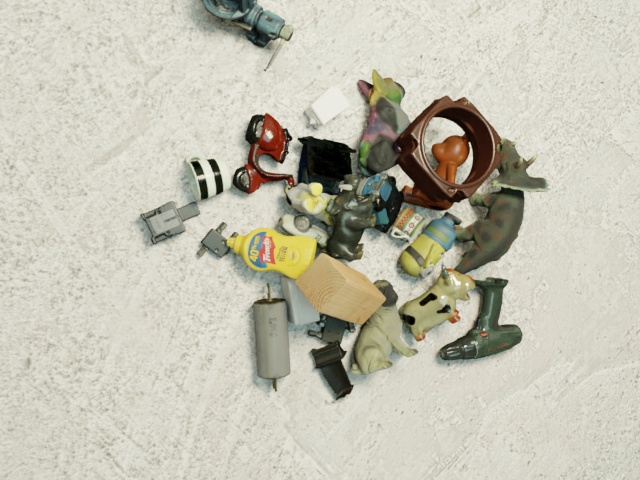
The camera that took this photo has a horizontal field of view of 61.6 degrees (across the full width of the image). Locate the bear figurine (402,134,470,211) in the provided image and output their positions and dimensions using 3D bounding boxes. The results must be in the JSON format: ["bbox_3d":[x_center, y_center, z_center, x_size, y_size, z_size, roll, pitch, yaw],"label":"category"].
[{"bbox_3d":[0.286,-0.174,1.288,0.132,0.120,0.195,15,86,-12],"label":"bear figurine"}]

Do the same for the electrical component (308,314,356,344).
[{"bbox_3d":[0.032,0.203,1.262,0.102,0.045,0.078,21,85,-15],"label":"electrical component"}]

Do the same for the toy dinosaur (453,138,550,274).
[{"bbox_3d":[0.422,-0.035,1.293,0.131,0.192,0.404,23,84,-14],"label":"toy dinosaur"}]

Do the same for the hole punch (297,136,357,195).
[{"bbox_3d":[0.009,-0.166,1.233,0.142,0.092,0.116,7,61,-14],"label":"hole punch"}]

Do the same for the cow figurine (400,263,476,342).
[{"bbox_3d":[0.282,0.143,1.289,0.195,0.085,0.127,-33,97,15],"label":"cow figurine"}]

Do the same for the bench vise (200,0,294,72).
[{"bbox_3d":[-0.156,-0.489,1.097,0.224,0.240,0.129,41,84,3],"label":"bench vise"}]

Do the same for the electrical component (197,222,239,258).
[{"bbox_3d":[-0.227,0.008,1.193,0.063,0.021,0.094,41,80,-14],"label":"electrical component"}]

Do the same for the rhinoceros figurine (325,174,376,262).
[{"bbox_3d":[0.064,-0.047,1.157,0.112,0.073,0.190,13,109,4],"label":"rhinoceros figurine"}]

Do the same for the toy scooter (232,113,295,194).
[{"bbox_3d":[-0.109,-0.183,1.195,0.135,0.075,0.183,15,90,-16],"label":"toy scooter"}]

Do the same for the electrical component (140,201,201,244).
[{"bbox_3d":[-0.316,-0.045,1.153,0.119,0.048,0.074,-21,98,-13],"label":"electrical component"}]

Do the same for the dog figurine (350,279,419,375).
[{"bbox_3d":[0.123,0.205,1.271,0.172,0.121,0.190,-22,84,-20],"label":"dog figurine"}]

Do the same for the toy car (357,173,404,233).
[{"bbox_3d":[0.126,-0.092,1.245,0.103,0.161,0.109,18,73,27],"label":"toy car"}]

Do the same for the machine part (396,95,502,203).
[{"bbox_3d":[0.286,-0.198,1.184,0.201,0.087,0.201,46,74,-10],"label":"machine part"}]

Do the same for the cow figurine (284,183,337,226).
[{"bbox_3d":[-0.004,-0.075,1.221,0.167,0.098,0.068,29,77,-45],"label":"cow figurine"}]

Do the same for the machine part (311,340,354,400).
[{"bbox_3d":[0.037,0.306,1.263,0.084,0.039,0.138,-21,101,1],"label":"machine part"}]

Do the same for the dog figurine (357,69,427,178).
[{"bbox_3d":[0.136,-0.276,1.246,0.191,0.108,0.219,-29,95,-21],"label":"dog figurine"}]

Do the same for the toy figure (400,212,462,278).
[{"bbox_3d":[0.269,0.012,1.304,0.180,0.089,0.082,-56,142,-3],"label":"toy figure"}]

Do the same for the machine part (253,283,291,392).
[{"bbox_3d":[-0.107,0.218,1.204,0.079,0.079,0.243,-3,93,-16],"label":"machine part"}]

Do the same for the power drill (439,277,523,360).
[{"bbox_3d":[0.405,0.196,1.353,0.232,0.086,0.207,0,88,-18],"label":"power drill"}]

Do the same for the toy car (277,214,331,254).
[{"bbox_3d":[-0.003,-0.004,1.231,0.201,0.073,0.056,27,81,-15],"label":"toy car"}]
